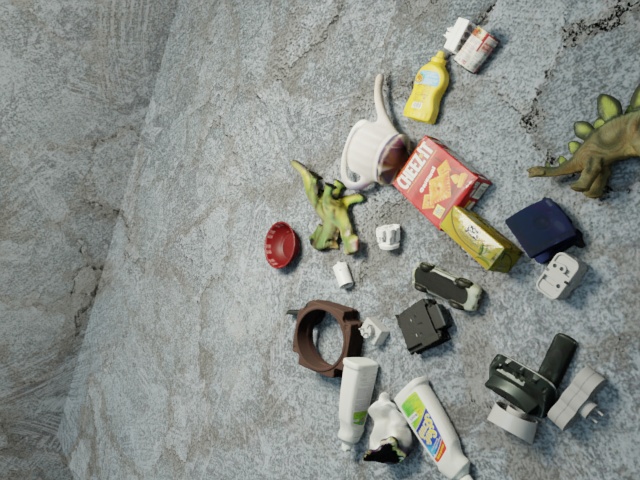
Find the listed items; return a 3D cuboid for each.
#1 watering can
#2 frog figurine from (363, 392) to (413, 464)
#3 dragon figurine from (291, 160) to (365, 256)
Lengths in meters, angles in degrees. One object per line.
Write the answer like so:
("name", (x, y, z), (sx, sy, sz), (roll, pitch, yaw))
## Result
("watering can", (0.167, -0.296, 1.482), (0.104, 0.344, 0.227), (10, 16, -44))
("frog figurine", (0.178, 0.489, 1.338), (0.122, 0.134, 0.163), (18, 34, -3))
("dragon figurine", (0.005, -0.082, 1.621), (0.122, 0.239, 0.416), (1, 24, -39))
